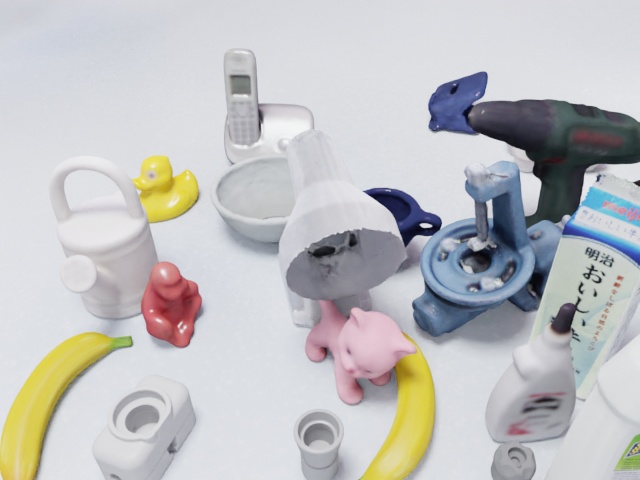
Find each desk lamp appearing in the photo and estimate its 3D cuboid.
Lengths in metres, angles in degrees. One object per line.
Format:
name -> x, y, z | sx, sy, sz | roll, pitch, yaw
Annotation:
desk lamp -> 0.006, 0.002, 0.627 | 0.118, 0.214, 0.203 | -10, 40, -10

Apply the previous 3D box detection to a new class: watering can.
watering can -> -0.244, -0.005, 0.655 | 0.101, 0.194, 0.172 | -16, 42, -17

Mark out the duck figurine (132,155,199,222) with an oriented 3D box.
duck figurine -> -0.230, -0.085, 0.838 | 0.105, 0.086, 0.077 | -33, 49, -33

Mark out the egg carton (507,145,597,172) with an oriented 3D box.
egg carton -> 0.381, -0.157, 0.928 | 0.150, 0.069, 0.107 | -2, 39, -1

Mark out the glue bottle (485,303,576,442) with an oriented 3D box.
glue bottle -> 0.199, 0.119, 0.513 | 0.078, 0.173, 0.037 | -7, 40, -7

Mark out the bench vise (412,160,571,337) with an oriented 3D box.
bench vise -> 0.196, -0.008, 0.632 | 0.208, 0.220, 0.121 | -31, 48, -31

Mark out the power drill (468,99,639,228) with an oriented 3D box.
power drill -> 0.288, -0.082, 0.729 | 0.229, 0.209, 0.075 | -5, 39, -5

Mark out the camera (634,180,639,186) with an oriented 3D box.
camera -> 0.487, -0.065, 0.789 | 0.136, 0.101, 0.143 | 3, 40, 5

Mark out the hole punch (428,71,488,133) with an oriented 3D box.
hole punch -> 0.247, -0.252, 1.029 | 0.101, 0.091, 0.109 | 10, 41, 13

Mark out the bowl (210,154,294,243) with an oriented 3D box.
bowl -> -0.064, -0.047, 0.798 | 0.167, 0.075, 0.167 | 0, 39, 1

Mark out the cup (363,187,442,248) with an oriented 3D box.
cup -> 0.092, -0.004, 0.727 | 0.117, 0.095, 0.092 | 9, 40, 12

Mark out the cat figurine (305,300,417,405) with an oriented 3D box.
cat figurine -> 0.037, 0.100, 0.583 | 0.067, 0.118, 0.127 | -24, 45, -26

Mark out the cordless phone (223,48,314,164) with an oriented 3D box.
cordless phone -> -0.083, -0.208, 0.908 | 0.147, 0.185, 0.094 | -1, 39, 0

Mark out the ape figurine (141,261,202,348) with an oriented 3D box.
ape figurine -> -0.171, 0.065, 0.650 | 0.076, 0.092, 0.078 | 30, 49, 32
